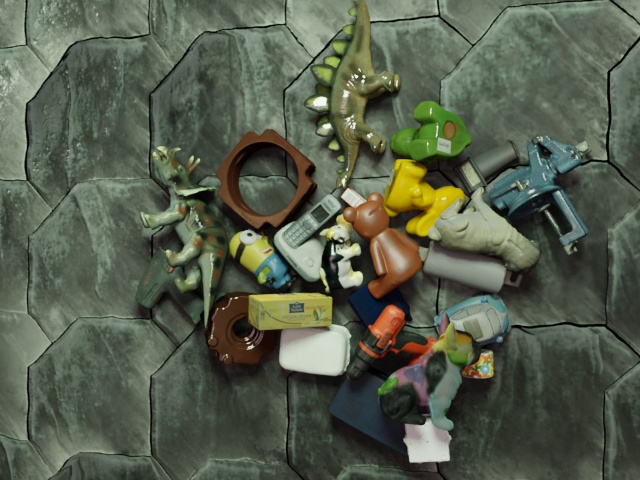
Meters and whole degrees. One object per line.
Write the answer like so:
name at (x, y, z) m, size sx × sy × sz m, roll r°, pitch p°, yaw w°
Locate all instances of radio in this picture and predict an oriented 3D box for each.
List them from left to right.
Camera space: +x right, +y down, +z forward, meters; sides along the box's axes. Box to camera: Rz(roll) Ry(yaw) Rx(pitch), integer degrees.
radio at (0.147, 0.380, 1.216) m, size 0.230 × 0.073 × 0.131 m, roll 27°, pitch 95°, yaw 8°

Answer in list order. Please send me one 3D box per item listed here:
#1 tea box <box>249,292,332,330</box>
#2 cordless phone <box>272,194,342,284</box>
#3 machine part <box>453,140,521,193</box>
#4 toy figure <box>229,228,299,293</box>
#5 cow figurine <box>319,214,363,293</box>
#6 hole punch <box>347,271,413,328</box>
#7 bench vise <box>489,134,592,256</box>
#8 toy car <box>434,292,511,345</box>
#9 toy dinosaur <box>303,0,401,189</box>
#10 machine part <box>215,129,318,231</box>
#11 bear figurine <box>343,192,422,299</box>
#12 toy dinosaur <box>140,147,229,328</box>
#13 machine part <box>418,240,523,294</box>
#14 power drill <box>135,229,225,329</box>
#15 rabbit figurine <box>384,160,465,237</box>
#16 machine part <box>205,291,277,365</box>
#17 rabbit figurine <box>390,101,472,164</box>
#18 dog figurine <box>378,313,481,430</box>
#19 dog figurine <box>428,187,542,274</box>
tea box at (-0.067, 0.157, 1.203) m, size 0.169 × 0.098 × 0.068 m, roll -1°, pitch 93°, yaw -23°
cordless phone at (-0.002, -0.003, 1.234) m, size 0.184 × 0.088 × 0.146 m, roll -42°, pitch 83°, yaw 5°
machine part at (0.371, -0.167, 1.181) m, size 0.139 × 0.039 × 0.084 m, roll -34°, pitch 76°, yaw 12°
toy figure at (-0.137, 0.051, 1.260) m, size 0.089 × 0.082 × 0.180 m, roll -44°, pitch 85°, yaw 7°
cow figurine at (0.036, 0.029, 1.184) m, size 0.098 × 0.068 × 0.167 m, roll -12°, pitch 103°, yaw -28°
hole punch at (0.131, 0.145, 1.208) m, size 0.116 × 0.092 × 0.142 m, roll -34°, pitch 81°, yaw 6°
bench vise at (0.482, -0.087, 1.108) m, size 0.224 × 0.128 × 0.241 m, roll -29°, pitch 68°, yaw 17°
toy car at (0.331, 0.180, 1.161) m, size 0.162 × 0.103 × 0.109 m, roll -18°, pitch 87°, yaw 9°
toy dinosaur at (0.074, -0.345, 1.203) m, size 0.199 × 0.105 × 0.471 m, roll 11°, pitch 89°, yaw 14°
machine part at (-0.122, -0.138, 1.251) m, size 0.201 × 0.087 × 0.201 m, roll 40°, pitch 98°, yaw 6°
bear figurine at (0.124, 0.009, 1.149) m, size 0.120 × 0.132 × 0.196 m, roll -36°, pitch 83°, yaw -29°
toy dinosaur at (-0.282, -0.014, 1.236) m, size 0.192 × 0.131 × 0.404 m, roll -28°, pitch 85°, yaw -20°
machine part at (0.315, 0.060, 1.175) m, size 0.243 × 0.079 × 0.079 m, roll 16°, pitch 94°, yaw 9°
power drill at (-0.325, 0.096, 1.297) m, size 0.207 × 0.086 × 0.232 m, roll 38°, pitch 93°, yaw 4°
rabbit figurine at (0.231, -0.087, 1.173) m, size 0.173 × 0.122 × 0.162 m, roll 13°, pitch 91°, yaw -9°
machine part at (-0.179, 0.205, 1.247) m, size 0.179 × 0.056 × 0.179 m, roll -2°, pitch 96°, yaw -19°
rabbit figurine at (0.231, -0.223, 1.160) m, size 0.159 × 0.170 × 0.121 m, roll -3°, pitch 93°, yaw -30°
dog figurine at (0.224, 0.260, 1.100) m, size 0.192 × 0.108 × 0.219 m, roll 9°, pitch 95°, yaw 4°
dog figurine at (0.339, 0.009, 1.106) m, size 0.172 × 0.121 × 0.191 m, roll -34°, pitch 65°, yaw -10°
